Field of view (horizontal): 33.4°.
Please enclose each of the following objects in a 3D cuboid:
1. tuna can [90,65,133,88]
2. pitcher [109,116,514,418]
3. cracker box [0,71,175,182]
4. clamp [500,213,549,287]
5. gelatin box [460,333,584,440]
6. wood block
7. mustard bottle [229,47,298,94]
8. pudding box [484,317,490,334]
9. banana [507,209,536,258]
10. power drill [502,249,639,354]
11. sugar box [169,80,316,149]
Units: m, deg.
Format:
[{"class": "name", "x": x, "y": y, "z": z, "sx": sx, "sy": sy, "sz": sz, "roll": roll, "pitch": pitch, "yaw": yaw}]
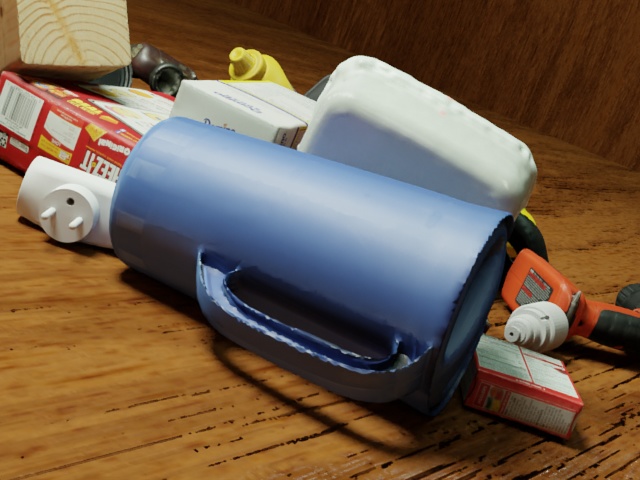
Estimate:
[{"class": "tuna can", "x": -0.239, "y": -0.170, "z": 1.101, "sx": 0.085, "sy": 0.086, "sz": 0.034, "roll": 8, "pitch": 17, "yaw": -41}, {"class": "pitcher", "x": -0.013, "y": 0.011, "z": 0.672, "sx": 0.243, "sy": 0.145, "sz": 0.149, "roll": 21, "pitch": -10, "yaw": 18}, {"class": "cracker box", "x": -0.145, "y": -0.072, "z": 0.895, "sx": 0.164, "sy": 0.072, "sz": 0.213, "roll": 28, "pitch": 15, "yaw": 26}, {"class": "clamp", "x": 0.170, "y": -0.021, "z": 1.036, "sx": 0.039, "sy": 0.120, "sz": 0.172, "roll": -26, "pitch": 61, "yaw": -34}, {"class": "gelatin box", "x": 0.133, "y": 0.097, "z": 0.726, "sx": 0.073, "sy": 0.030, "sz": 0.089, "roll": 19, "pitch": 13, "yaw": -1}, {"class": "wood block", "x": -0.243, "y": -0.180, "z": 0.921, "sx": 0.090, "sy": 0.091, "sz": 0.206, "roll": -5, "pitch": 3, "yaw": -29}, {"class": "mustard bottle", "x": -0.051, "y": -0.157, "z": 1.212, "sx": 0.096, "sy": 0.058, "sz": 0.191, "roll": 46, "pitch": 0, "yaw": 36}, {"class": "pudding box", "x": 0.067, "y": 0.031, "z": 0.802, "sx": 0.113, "sy": 0.039, "sz": 0.090, "roll": 25, "pitch": 27, "yaw": -19}, {"class": "banana", "x": 0.195, "y": -0.008, "z": 1.178, "sx": 0.070, "sy": 0.037, "sz": 0.197, "roll": 44, "pitch": 26, "yaw": 22}, {"class": "power drill", "x": 0.263, "y": 0.066, "z": 0.964, "sx": 0.187, "sy": 0.057, "sz": 0.184, "roll": 17, "pitch": 14, "yaw": -16}, {"class": "sugar box", "x": -0.047, "y": -0.099, "z": 0.903, "sx": 0.093, "sy": 0.048, "sz": 0.176, "roll": 27, "pitch": 18, "yaw": 15}]
